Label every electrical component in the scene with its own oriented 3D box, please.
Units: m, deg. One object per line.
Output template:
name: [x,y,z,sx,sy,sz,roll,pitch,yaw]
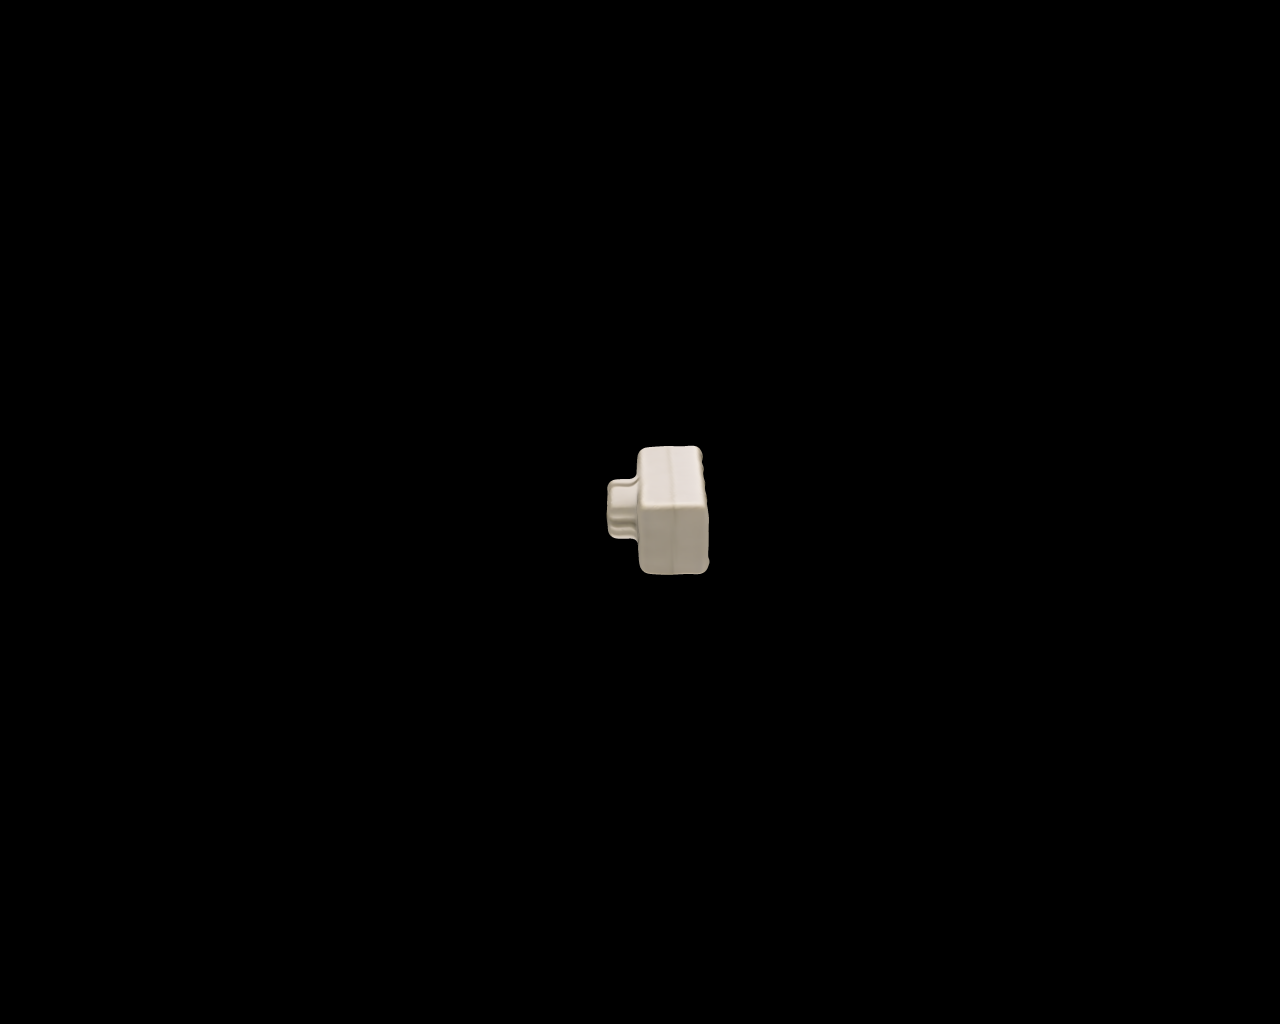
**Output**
electrical component: [0.001,-0.003,0.650,0.076,0.047,0.083,0,29,0]
